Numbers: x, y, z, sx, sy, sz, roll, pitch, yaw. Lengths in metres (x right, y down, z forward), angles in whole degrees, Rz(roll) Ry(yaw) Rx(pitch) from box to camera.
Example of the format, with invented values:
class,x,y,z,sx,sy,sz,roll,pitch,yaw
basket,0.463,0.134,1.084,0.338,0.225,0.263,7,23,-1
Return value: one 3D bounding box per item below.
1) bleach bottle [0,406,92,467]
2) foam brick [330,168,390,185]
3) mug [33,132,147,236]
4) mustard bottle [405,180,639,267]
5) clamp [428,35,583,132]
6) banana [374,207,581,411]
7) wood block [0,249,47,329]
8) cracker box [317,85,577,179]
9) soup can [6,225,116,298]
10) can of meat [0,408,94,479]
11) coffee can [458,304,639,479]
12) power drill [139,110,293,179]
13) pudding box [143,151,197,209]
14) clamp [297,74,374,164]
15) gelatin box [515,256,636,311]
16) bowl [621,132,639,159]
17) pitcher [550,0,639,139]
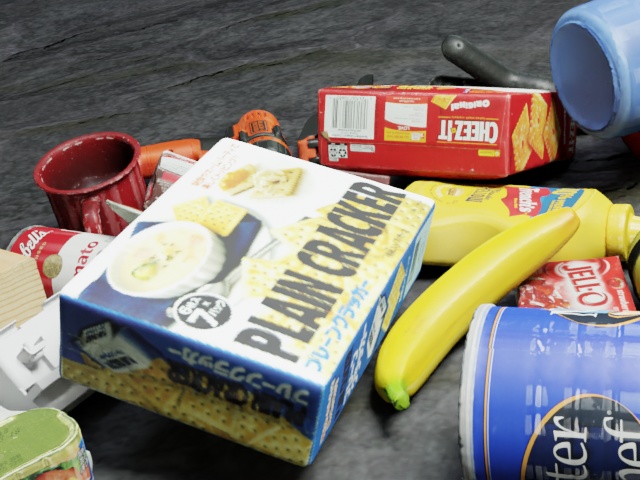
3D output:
class,x,y,z,sx,sy,sz,roll,pitch,yaw
bleach bottle,-0.248,0.118,0.651,0.251,0.068,0.102,4,27,22
foam brick,0.013,-0.028,0.826,0.078,0.053,0.051,9,0,2
mug,-0.188,-0.028,0.915,0.093,0.081,0.117,-14,37,-3
mustard bottle,0.153,-0.009,0.794,0.192,0.058,0.096,4,22,27
clamp,0.184,-0.143,1.048,0.171,0.039,0.120,24,-7,-5
banana,0.093,0.045,0.685,0.197,0.037,0.070,-44,26,-29
wood block,-0.293,0.052,0.775,0.206,0.091,0.090,12,32,38
cracker box,0.117,-0.096,0.920,0.164,0.072,0.213,5,9,27
soup can,-0.182,0.027,0.817,0.102,0.068,0.068,7,29,30
can of meat,-0.159,0.143,0.536,0.101,0.084,0.058,-26,29,-32
coffee can,0.148,0.085,0.532,0.140,0.103,0.102,1,26,20
power drill,-0.119,-0.066,1.020,0.187,0.057,0.184,-9,24,-3
pudding box,-0.092,-0.036,0.853,0.090,0.039,0.113,19,10,-10
clamp,0.046,-0.126,1.111,0.209,0.036,0.165,-25,32,-34
gelatin box,0.167,0.043,0.707,0.073,0.030,0.089,-5,25,10
bowl,0.329,-0.096,0.926,0.162,0.055,0.162,-7,24,3
pitcher,0.319,-0.162,0.854,0.242,0.149,0.145,-19,71,-15
